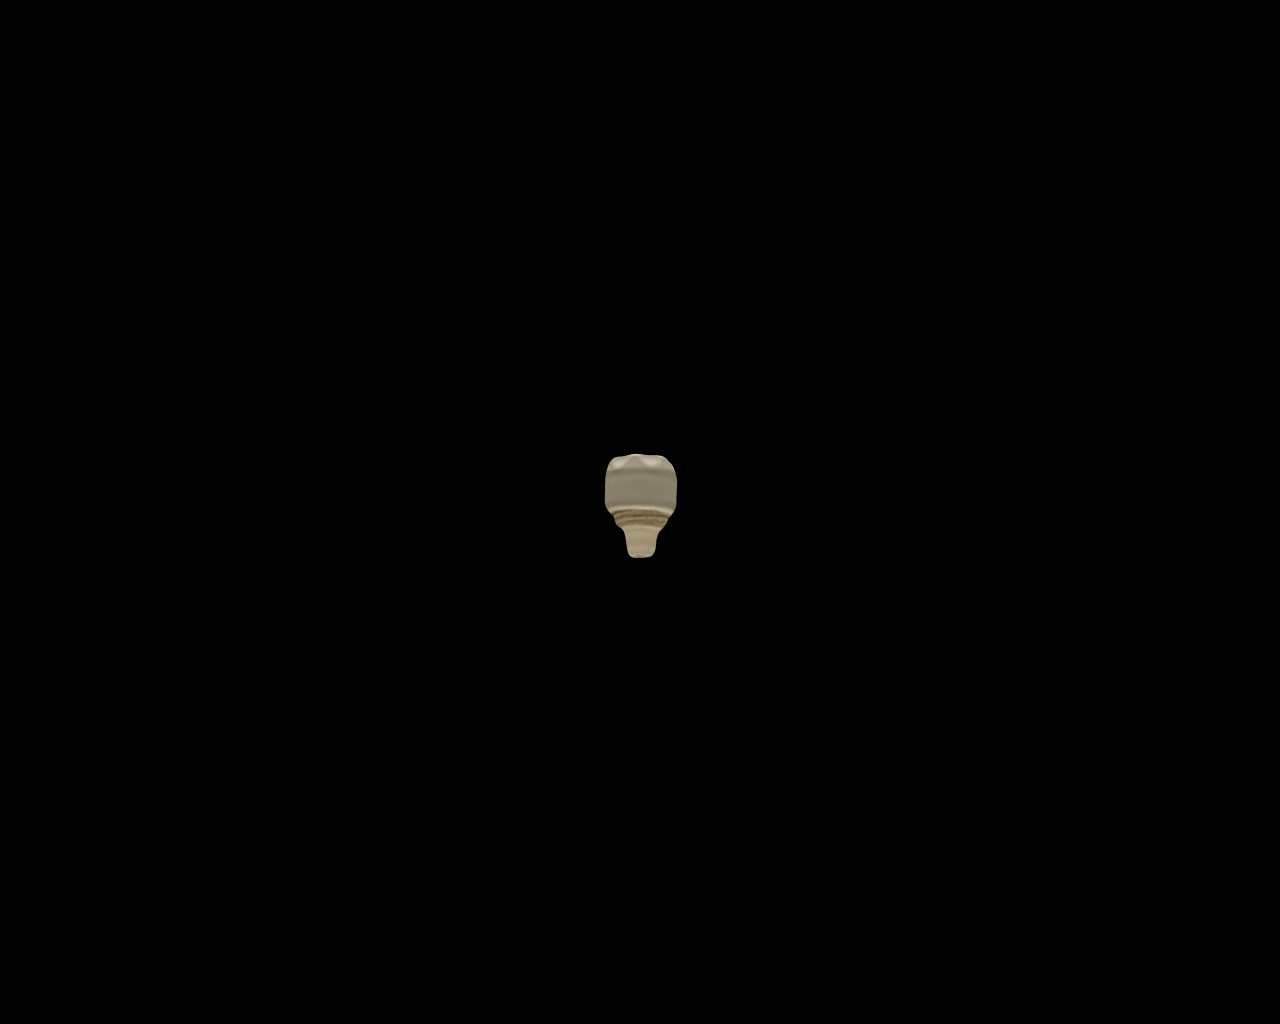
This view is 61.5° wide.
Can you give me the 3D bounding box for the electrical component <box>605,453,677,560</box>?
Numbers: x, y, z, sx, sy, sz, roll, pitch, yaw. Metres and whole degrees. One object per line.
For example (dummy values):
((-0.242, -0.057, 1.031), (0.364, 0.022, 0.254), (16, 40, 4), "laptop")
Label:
((0.001, -0.003, 0.650), (0.043, 0.062, 0.043), (0, -9, 0), "electrical component")
